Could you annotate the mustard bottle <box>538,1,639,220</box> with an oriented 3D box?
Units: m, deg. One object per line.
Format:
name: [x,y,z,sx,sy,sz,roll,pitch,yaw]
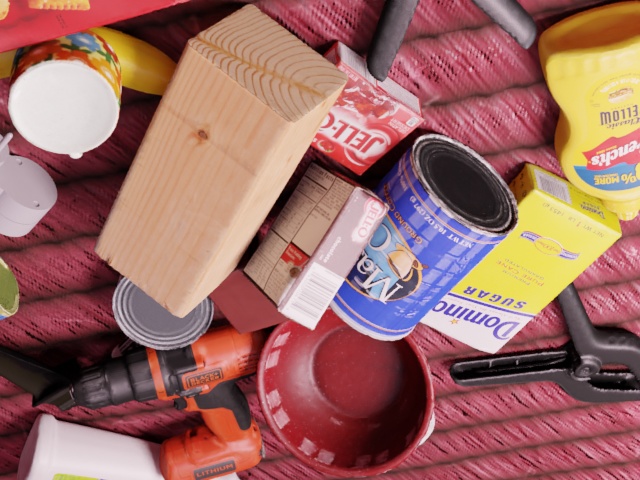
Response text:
mustard bottle: [0.226,-0.085,0.809,0.096,0.058,0.191,-14,135,8]

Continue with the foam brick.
foam brick: [-0.063,0.034,0.911,0.051,0.053,0.078,-20,132,15]

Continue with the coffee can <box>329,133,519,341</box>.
coffee can: [0.074,-0.001,0.851,0.102,0.103,0.140,22,129,-24]

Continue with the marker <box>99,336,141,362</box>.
marker: [-0.169,0.092,0.985,0.020,0.020,0.121,29,126,-29]

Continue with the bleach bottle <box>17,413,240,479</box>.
bleach bottle: [-0.181,0.247,1.112,0.250,0.068,0.103,13,134,-20]

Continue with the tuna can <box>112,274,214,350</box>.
tuna can: [-0.133,0.050,0.918,0.086,0.033,0.086,0,117,-1]

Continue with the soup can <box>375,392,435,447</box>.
soup can: [0.073,0.149,1.027,0.068,0.068,0.102,-10,136,5]

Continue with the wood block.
wood block: [-0.077,-0.052,0.775,0.091,0.090,0.206,38,129,5]

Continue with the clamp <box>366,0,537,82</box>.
clamp: [0.067,-0.180,0.715,0.120,0.039,0.171,-22,127,10]

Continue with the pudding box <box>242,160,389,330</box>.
pudding box: [-0.005,0.001,0.825,0.039,0.090,0.113,32,93,-28]

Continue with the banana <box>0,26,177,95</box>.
banana: [-0.193,-0.123,0.750,0.197,0.037,0.069,-8,129,-3]

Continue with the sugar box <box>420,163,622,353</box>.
sugar box: [0.163,0.021,0.916,0.093,0.048,0.176,25,126,-17]

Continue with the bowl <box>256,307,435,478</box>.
bowl: [0.027,0.124,0.945,0.162,0.055,0.162,4,102,17]

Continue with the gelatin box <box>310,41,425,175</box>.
gelatin box: [0.022,-0.096,0.801,0.089,0.030,0.073,31,126,-30]

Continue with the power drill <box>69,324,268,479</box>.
power drill: [-0.130,0.161,1.013,0.184,0.057,0.188,-13,138,-8]

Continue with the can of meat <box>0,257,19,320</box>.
can of meat: [-0.314,0.037,0.891,0.084,0.057,0.102,-21,134,13]

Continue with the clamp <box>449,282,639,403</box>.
clamp: [0.251,0.105,1.020,0.209,0.036,0.165,16,131,-18]

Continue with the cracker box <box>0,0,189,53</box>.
cracker box: [-0.166,-0.208,0.644,0.214,0.072,0.164,-13,135,8]
